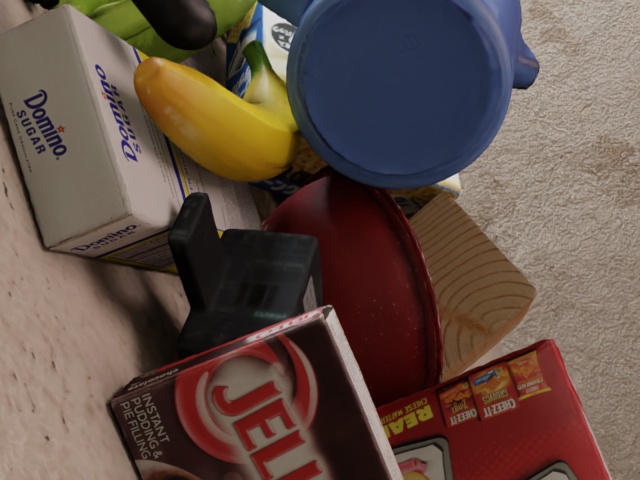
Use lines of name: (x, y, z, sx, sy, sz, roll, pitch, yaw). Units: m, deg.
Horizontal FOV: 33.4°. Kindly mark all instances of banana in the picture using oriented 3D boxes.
banana: (-0.041, -0.058, 0.514, 0.069, 0.037, 0.197, 51, 13, -4)

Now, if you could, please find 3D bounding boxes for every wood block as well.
wood block: (0.090, 0.044, 0.771, 0.091, 0.090, 0.206, 50, 1, 12)

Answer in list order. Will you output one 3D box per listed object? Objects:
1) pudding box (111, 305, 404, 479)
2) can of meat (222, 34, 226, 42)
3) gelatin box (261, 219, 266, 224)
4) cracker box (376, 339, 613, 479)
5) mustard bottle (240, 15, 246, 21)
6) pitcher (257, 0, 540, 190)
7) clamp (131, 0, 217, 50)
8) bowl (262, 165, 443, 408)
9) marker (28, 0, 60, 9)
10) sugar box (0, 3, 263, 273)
pudding box: (-0.016, 0.093, 0.416, 0.039, 0.090, 0.113, -45, 112, -79)
can of meat: (-0.074, -0.224, 0.897, 0.102, 0.057, 0.084, 56, 16, -46)
gelatin box: (-0.005, 0.001, 0.718, 0.089, 0.073, 0.030, 38, 30, -69)
cracker box: (0.070, 0.172, 0.480, 0.072, 0.164, 0.214, 52, 18, -47)
mustard bottle: (-0.100, -0.189, 0.680, 0.191, 0.058, 0.096, -24, 90, -80)
pitcher: (0.042, -0.114, 0.607, 0.242, 0.149, 0.145, -65, 136, -70)
clamp: (-0.116, -0.192, 0.451, 0.209, 0.036, 0.164, 34, 42, -29)
bowl: (0.000, 0.040, 0.587, 0.162, 0.055, 0.162, 36, -48, 54)
marker: (-0.146, -0.164, 0.507, 0.020, 0.020, 0.121, 27, 41, -74)
sugar box: (-0.081, -0.036, 0.494, 0.176, 0.048, 0.093, 19, 51, -72)
